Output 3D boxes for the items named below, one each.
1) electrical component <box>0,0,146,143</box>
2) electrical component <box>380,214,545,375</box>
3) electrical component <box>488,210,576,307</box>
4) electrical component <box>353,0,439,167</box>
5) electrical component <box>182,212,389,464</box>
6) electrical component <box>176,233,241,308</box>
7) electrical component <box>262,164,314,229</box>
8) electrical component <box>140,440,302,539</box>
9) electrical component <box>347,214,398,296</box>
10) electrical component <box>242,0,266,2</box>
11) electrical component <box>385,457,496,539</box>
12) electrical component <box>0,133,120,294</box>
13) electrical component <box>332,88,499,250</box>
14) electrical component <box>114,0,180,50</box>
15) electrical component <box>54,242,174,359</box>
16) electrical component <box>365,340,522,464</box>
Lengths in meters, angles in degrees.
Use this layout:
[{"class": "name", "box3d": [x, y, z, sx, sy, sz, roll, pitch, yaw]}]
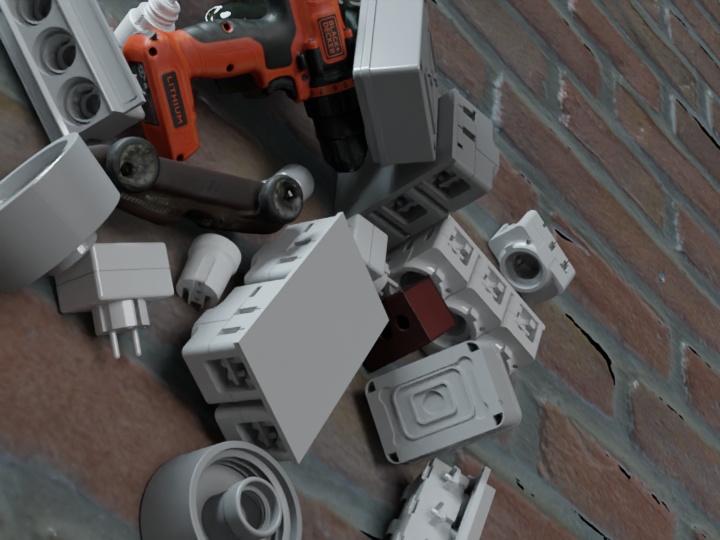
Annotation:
[{"class": "electrical component", "box3d": [-0.212, -0.158, 0.799, 0.121, 0.079, 0.063, 63, 14, 4]}, {"class": "electrical component", "box3d": [0.090, 0.036, 1.008, 0.150, 0.089, 0.061, 48, 38, -17]}, {"class": "electrical component", "box3d": [0.190, -0.011, 1.194, 0.089, 0.050, 0.056, 56, 36, -6]}, {"class": "electrical component", "box3d": [0.034, -0.163, 0.914, 0.108, 0.056, 0.108, 75, 16, -49]}, {"class": "electrical component", "box3d": [-0.054, 0.049, 0.827, 0.186, 0.060, 0.105, -54, 128, -51]}, {"class": "electrical component", "box3d": [-0.117, 0.001, 0.828, 0.040, 0.040, 0.046, 41, 46, -25]}, {"class": "electrical component", "box3d": [-0.067, -0.066, 0.934, 0.044, 0.044, 0.065, 54, 32, -9]}, {"class": "electrical component", "box3d": [-0.087, 0.168, 0.732, 0.108, 0.060, 0.108, 29, 46, -36]}, {"class": "electrical component", "box3d": [0.000, 0.000, 0.946, 0.077, 0.066, 0.047, 35, 43, -31]}, {"class": "electrical component", "box3d": [-0.068, -0.277, 1.028, 0.064, 0.099, 0.099, 42, 39, -14]}, {"class": "electrical component", "box3d": [0.059, 0.215, 0.871, 0.063, 0.078, 0.121, 33, 40, -1]}, {"class": "electrical component", "box3d": [-0.204, -0.031, 0.692, 0.060, 0.108, 0.108, 52, 36, -22]}, {"class": "electrical component", "box3d": [0.050, -0.084, 0.991, 0.062, 0.150, 0.089, 35, 43, -31]}, {"class": "electrical component", "box3d": [-0.170, -0.197, 0.871, 0.040, 0.078, 0.040, 33, 31, -23]}, {"class": "electrical component", "box3d": [-0.168, 0.023, 0.746, 0.066, 0.047, 0.076, -3, 79, -51]}, {"class": "electrical component", "box3d": [0.072, 0.112, 0.912, 0.057, 0.113, 0.078, 15, 54, -65]}]
